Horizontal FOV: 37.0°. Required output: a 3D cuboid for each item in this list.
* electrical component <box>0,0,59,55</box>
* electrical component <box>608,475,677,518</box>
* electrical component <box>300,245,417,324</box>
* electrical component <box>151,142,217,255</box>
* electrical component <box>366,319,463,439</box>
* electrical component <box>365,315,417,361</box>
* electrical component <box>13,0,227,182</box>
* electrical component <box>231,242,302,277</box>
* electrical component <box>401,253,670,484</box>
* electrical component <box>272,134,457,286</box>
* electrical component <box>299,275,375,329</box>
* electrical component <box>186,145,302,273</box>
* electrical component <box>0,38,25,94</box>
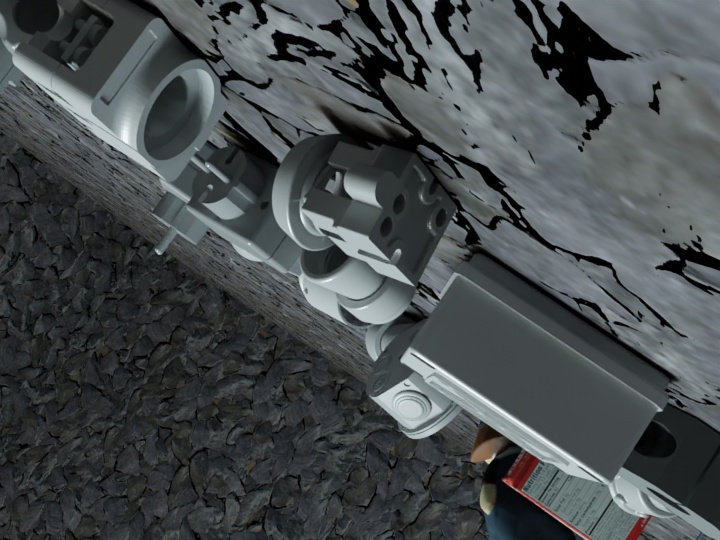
[{"bbox_3d":[-0.145,-0.112,0.516,0.043,0.043,0.062,34,174,7],"label":"electrical component"},{"bbox_3d":[0.175,0.119,0.610,0.048,0.048,0.062,36,166,-16],"label":"electrical component"},{"bbox_3d":[0.000,0.000,0.602,0.045,0.045,0.055,27,170,49],"label":"electrical component"},{"bbox_3d":[-0.114,-0.042,0.722,0.047,0.075,0.083,35,173,-4],"label":"electrical component"},{"bbox_3d":[0.047,0.080,0.795,0.051,0.080,0.080,43,171,-17],"label":"electrical component"},{"bbox_3d":[0.034,0.060,0.861,0.045,0.045,0.055,37,173,-23],"label":"electrical component"},{"bbox_3d":[-0.102,-0.083,0.487,0.056,0.050,0.089,32,174,20],"label":"electrical component"},{"bbox_3d":[-0.056,-0.026,0.691,0.066,0.048,0.055,32,-179,20],"label":"electrical component"},{"bbox_3d":[0.079,0.049,0.519,0.109,0.056,0.108,34,173,4],"label":"electrical component"},{"bbox_3d":[-0.001,-0.026,0.422,0.055,0.048,0.066,21,166,34],"label":"electrical component"},{"bbox_3d":[-0.017,0.010,0.759,0.043,0.043,0.081,39,172,-33],"label":"electrical component"},{"bbox_3d":[-0.069,-0.044,0.610,0.066,0.047,0.077,28,171,42],"label":"electrical component"},{"bbox_3d":[-0.187,-0.114,0.546,0.043,0.081,0.043,34,173,5],"label":"electrical component"}]
